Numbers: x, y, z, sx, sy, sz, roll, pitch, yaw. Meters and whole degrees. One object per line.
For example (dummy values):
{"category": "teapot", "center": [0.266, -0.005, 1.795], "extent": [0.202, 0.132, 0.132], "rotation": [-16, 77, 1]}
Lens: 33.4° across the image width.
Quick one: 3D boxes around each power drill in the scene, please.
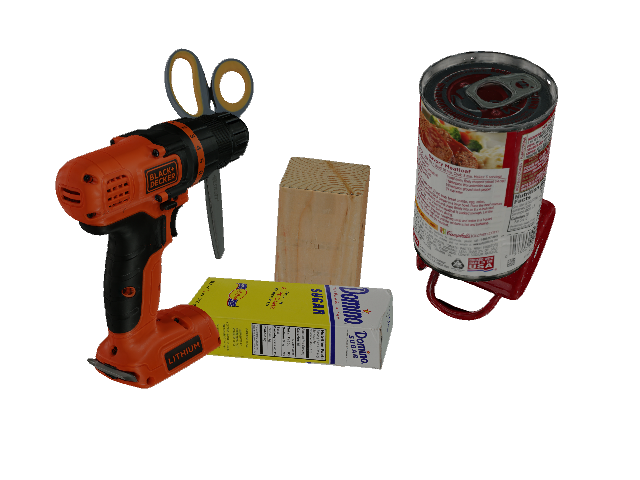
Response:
{"category": "power drill", "center": [-0.117, 0.003, 0.811], "extent": [0.057, 0.188, 0.184], "rotation": [14, 26, 34]}

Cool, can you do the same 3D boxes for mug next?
{"category": "mug", "center": [0.125, 0.006, 0.823], "extent": [0.081, 0.117, 0.093], "rotation": [23, -9, 16]}

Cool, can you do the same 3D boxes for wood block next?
{"category": "wood block", "center": [-0.001, 0.023, 1.173], "extent": [0.090, 0.206, 0.090], "rotation": [7, 25, 5]}

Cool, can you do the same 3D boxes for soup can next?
{"category": "soup can", "center": [0.083, -0.037, 0.555], "extent": [0.068, 0.102, 0.068], "rotation": [-1, 41, 1]}

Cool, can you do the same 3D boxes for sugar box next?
{"category": "sugar box", "center": [-0.027, 0.071, 0.951], "extent": [0.176, 0.048, 0.093], "rotation": [1, 20, 10]}

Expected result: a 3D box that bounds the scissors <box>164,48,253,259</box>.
{"category": "scissors", "center": [-0.090, -0.090, 1.019], "extent": [0.096, 0.202, 0.016], "rotation": [-19, -3, -25]}
